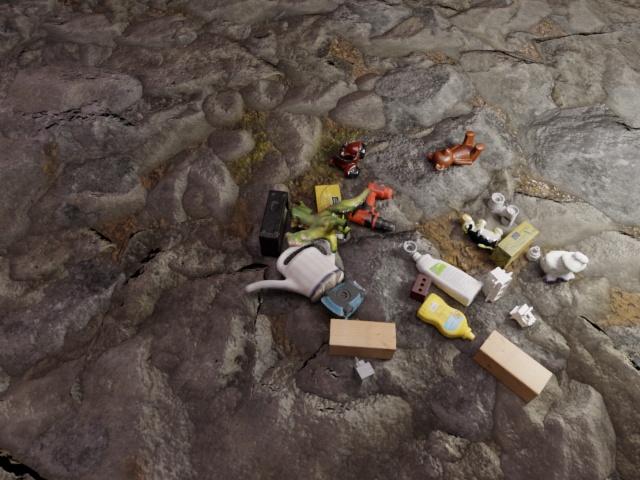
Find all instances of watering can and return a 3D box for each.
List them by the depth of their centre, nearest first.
[{"bbox_3d":[-0.068,0.128,1.757,0.227,0.101,0.352,39,59,23],"label":"watering can"}]

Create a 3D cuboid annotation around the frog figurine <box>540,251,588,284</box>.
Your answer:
[{"bbox_3d":[0.858,0.074,1.808,0.137,0.155,0.125,10,54,4],"label":"frog figurine"}]

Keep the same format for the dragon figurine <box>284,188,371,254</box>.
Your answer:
[{"bbox_3d":[0.006,-0.093,1.853,0.244,0.119,0.419,20,45,16],"label":"dragon figurine"}]
